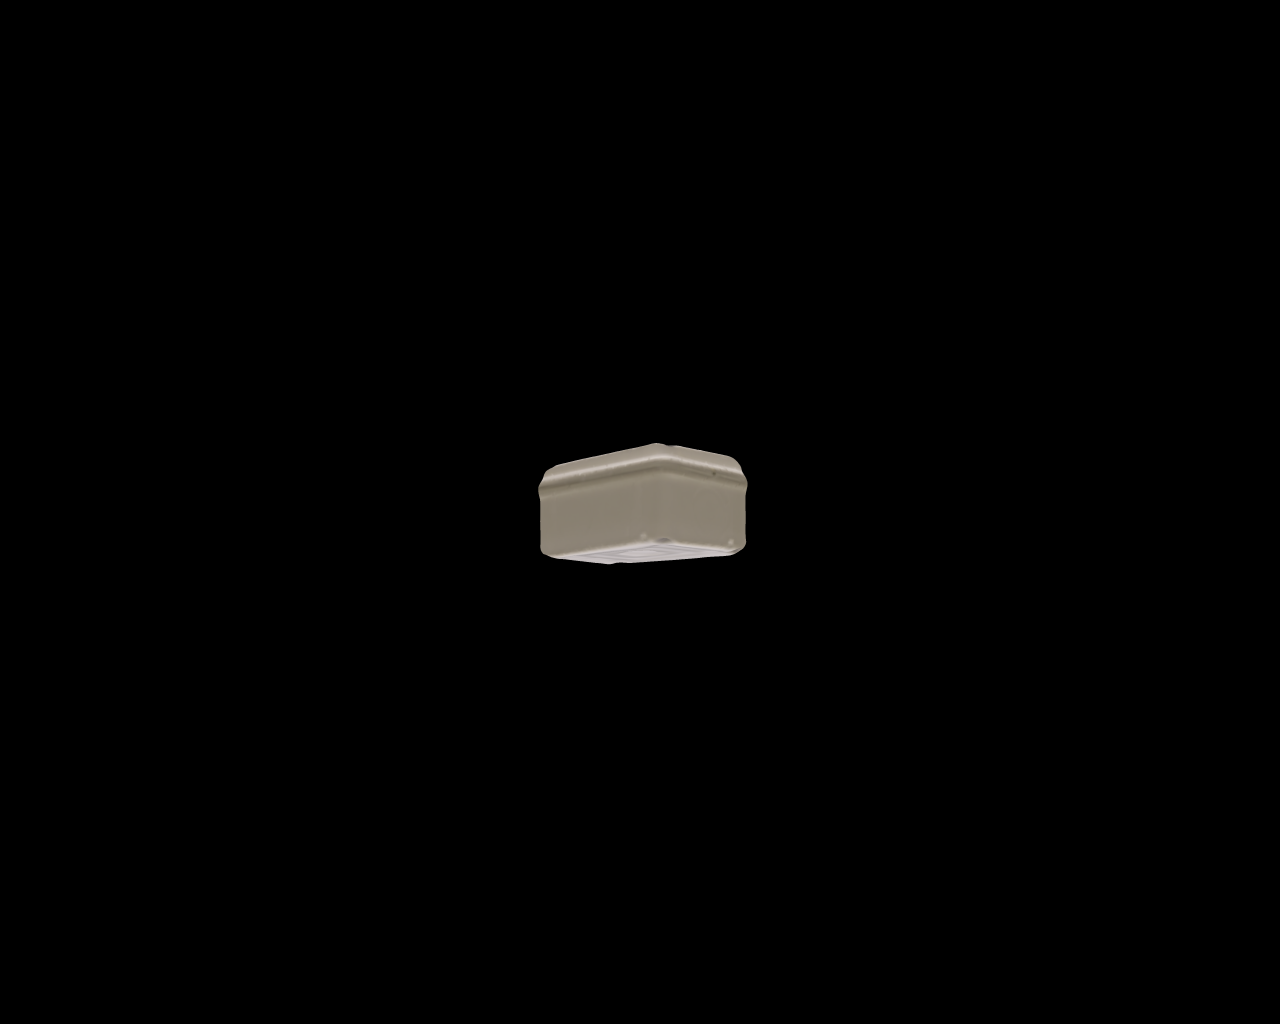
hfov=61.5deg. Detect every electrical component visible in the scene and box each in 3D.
[{"bbox_3d":[0.001,-0.003,0.650,0.113,0.057,0.078,-8,-11,43],"label":"electrical component"}]
